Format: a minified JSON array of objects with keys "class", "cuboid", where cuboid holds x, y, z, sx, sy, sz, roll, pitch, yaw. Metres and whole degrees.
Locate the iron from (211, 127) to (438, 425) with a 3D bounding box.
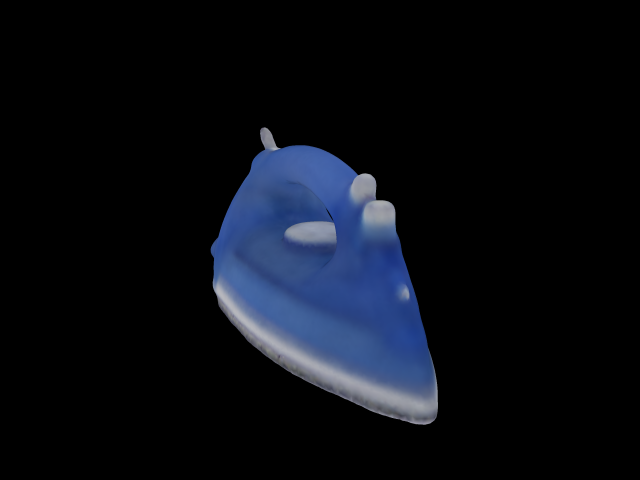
[{"class":"iron","cuboid":[0.004,0.001,0.400,0.119,0.141,0.257,-8,18,-26]}]
